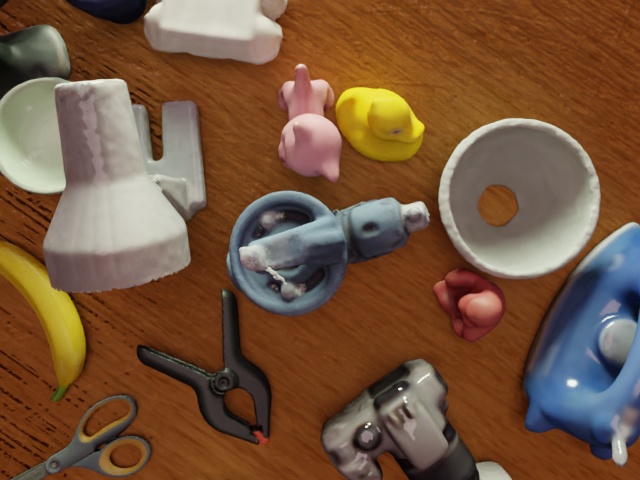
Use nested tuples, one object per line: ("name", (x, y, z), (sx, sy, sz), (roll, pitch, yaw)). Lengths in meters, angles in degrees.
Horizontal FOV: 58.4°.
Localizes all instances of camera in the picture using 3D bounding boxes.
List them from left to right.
("camera", (0.091, 0.217, 0.592), (0.143, 0.101, 0.137), (-35, 88, -2))

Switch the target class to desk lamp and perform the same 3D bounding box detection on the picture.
("desk lamp", (-0.182, -0.055, 0.543), (0.118, 0.213, 0.203), (-6, 88, -1))

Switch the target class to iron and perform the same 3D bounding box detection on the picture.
("iron", (0.307, 0.098, 0.579), (0.118, 0.141, 0.258), (21, 88, 0))

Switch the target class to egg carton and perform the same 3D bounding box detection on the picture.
("egg carton", (-0.112, -0.249, 0.624), (0.150, 0.069, 0.107), (6, 88, 0))

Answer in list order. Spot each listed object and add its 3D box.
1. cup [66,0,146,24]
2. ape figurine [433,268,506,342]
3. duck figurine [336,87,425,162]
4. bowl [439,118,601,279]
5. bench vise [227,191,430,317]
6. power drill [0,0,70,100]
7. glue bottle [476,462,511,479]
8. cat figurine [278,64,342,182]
("cup", (-0.233, -0.281, 0.611), (0.092, 0.095, 0.118), (-44, 89, -2))
("ape figurine", (0.164, 0.070, 0.603), (0.076, 0.092, 0.078), (7, 88, 0))
("duck figurine", (0.066, -0.131, 0.613), (0.104, 0.086, 0.077), (31, 88, 1))
("bowl", (0.204, -0.042, 0.617), (0.167, 0.074, 0.167), (0, 88, -1))
("bench vise", (-0.002, -0.008, 0.541), (0.207, 0.219, 0.121), (-34, 88, -2))
("power drill", (-0.331, -0.205, 0.550), (0.229, 0.208, 0.076), (-18, 88, -1))
("glue bottle", (0.188, 0.279, 0.555), (0.037, 0.173, 0.078), (-13, 88, -1))
("cat figurine", (-0.012, -0.118, 0.596), (0.067, 0.117, 0.128), (-6, 88, -1))
